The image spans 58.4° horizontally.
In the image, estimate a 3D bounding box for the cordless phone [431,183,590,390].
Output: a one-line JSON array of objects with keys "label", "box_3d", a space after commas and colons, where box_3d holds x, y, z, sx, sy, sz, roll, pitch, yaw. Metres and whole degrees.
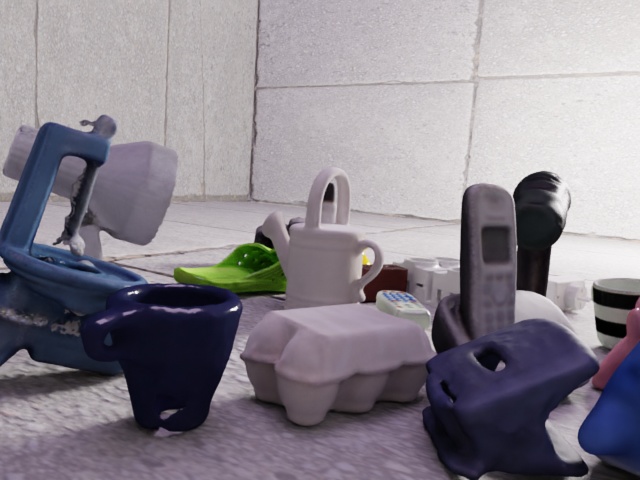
[{"label": "cordless phone", "box_3d": [0.174, 0.045, 0.506, 0.148, 0.185, 0.093, 0, 8, -33]}]

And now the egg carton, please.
[{"label": "egg carton", "box_3d": [0.016, 0.096, 0.471, 0.151, 0.069, 0.107, -1, 8, -37]}]

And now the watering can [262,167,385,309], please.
[{"label": "watering can", "box_3d": [0.001, 0.001, 0.749, 0.172, 0.194, 0.101, 5, 7, 9]}]

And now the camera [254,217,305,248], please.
[{"label": "camera", "box_3d": [-0.057, 0.010, 1.062, 0.143, 0.101, 0.137, 4, 6, 3]}]

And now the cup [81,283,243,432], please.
[{"label": "cup", "box_3d": [-0.109, 0.084, 0.390, 0.091, 0.095, 0.118, 8, 7, 30]}]

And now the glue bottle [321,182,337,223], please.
[{"label": "glue bottle", "box_3d": [0.008, 0.003, 0.834, 0.078, 0.173, 0.037, 7, 7, 26]}]

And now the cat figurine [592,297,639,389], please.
[{"label": "cat figurine", "box_3d": [0.321, 0.085, 0.541, 0.128, 0.118, 0.067, -1, 8, -36]}]

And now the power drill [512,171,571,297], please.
[{"label": "power drill", "box_3d": [0.258, 0.018, 0.693, 0.075, 0.208, 0.230, 6, 7, 21]}]

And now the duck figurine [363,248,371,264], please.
[{"label": "duck figurine", "box_3d": [0.062, 0.019, 1.120, 0.078, 0.086, 0.104, 0, 8, -31]}]

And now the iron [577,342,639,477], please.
[{"label": "iron", "box_3d": [0.285, 0.088, 0.389, 0.259, 0.141, 0.118, -2, 8, -40]}]

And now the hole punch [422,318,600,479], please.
[{"label": "hole punch", "box_3d": [0.124, 0.102, 0.394, 0.101, 0.091, 0.108, 4, 6, -3]}]

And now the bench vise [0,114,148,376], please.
[{"label": "bench vise", "box_3d": [-0.229, 0.006, 0.449, 0.208, 0.220, 0.121, -2, 9, -43]}]

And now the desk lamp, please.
[{"label": "desk lamp", "box_3d": [-0.268, -0.015, 0.644, 0.204, 0.213, 0.117, 0, 7, -29]}]
